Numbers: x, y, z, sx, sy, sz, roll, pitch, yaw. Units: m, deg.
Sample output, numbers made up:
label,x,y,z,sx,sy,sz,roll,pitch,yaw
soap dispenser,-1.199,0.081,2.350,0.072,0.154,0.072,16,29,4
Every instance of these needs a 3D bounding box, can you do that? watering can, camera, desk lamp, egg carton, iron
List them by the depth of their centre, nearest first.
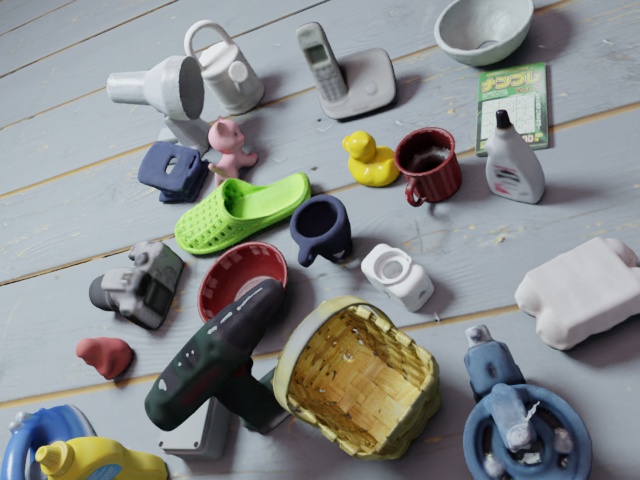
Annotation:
label,x,y,z,sx,sy,sz,roll,pitch,yaw
egg carton,0.318,0.064,0.687,0.150,0.070,0.107,-29,50,6
iron,-0.404,0.332,0.828,0.118,0.142,0.257,-31,49,5
camera,-0.333,0.072,0.997,0.136,0.101,0.143,-2,58,26
desk lamp,-0.301,-0.256,1.133,0.202,0.214,0.118,-6,56,24
watering can,-0.194,-0.355,1.158,0.172,0.195,0.101,14,66,34

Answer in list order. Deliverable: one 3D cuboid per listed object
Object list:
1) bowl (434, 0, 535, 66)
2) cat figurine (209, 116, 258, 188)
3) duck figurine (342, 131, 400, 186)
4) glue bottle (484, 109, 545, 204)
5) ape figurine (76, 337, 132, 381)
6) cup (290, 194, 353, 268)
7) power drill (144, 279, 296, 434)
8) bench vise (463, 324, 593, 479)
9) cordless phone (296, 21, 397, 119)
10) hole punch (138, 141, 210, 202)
label,x,y,z,sx,sy,sz,roll,pitch,yaw
bowl,0.287,-0.357,0.990,0.167,0.075,0.167,-13,53,19
cat figurine,-0.176,-0.168,1.071,0.067,0.118,0.128,-1,58,27
duck figurine,0.080,-0.141,0.940,0.104,0.086,0.077,29,74,38
glue bottle,0.256,-0.116,0.774,0.077,0.174,0.037,16,67,35
ape figurine,-0.361,0.187,0.938,0.076,0.092,0.077,-30,50,6
cup,0.008,0.003,0.873,0.091,0.095,0.118,6,61,31
power drill,-0.099,0.168,0.739,0.229,0.209,0.075,-40,49,-2
bench vise,0.181,0.176,0.581,0.121,0.220,0.206,-38,49,-1
cordless phone,0.047,-0.311,1.009,0.147,0.186,0.094,-14,53,19
hole punch,-0.286,-0.138,1.125,0.100,0.091,0.109,0,59,28
